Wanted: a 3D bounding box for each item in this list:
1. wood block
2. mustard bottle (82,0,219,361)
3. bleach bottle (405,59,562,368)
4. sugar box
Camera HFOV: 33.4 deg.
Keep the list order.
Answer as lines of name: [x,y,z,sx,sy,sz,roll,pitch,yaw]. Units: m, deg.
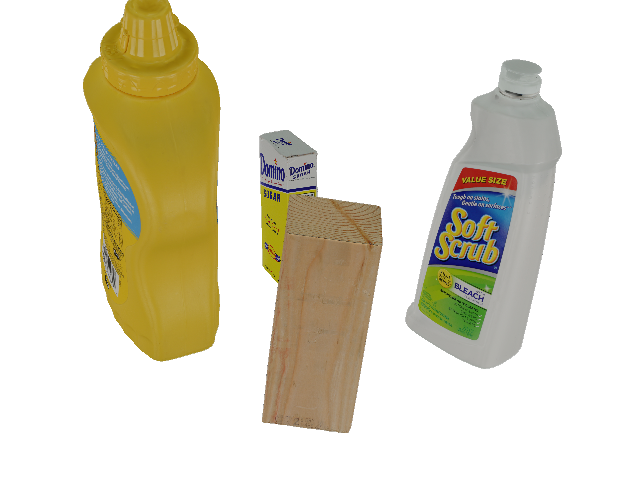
wood block: [0.000,0.071,1.027,0.090,0.206,0.091,8,26,-2]
mustard bottle: [-0.078,-0.033,0.504,0.058,0.096,0.192,-13,-38,-16]
bleach bottle: [0.132,-0.024,0.849,0.067,0.251,0.103,-25,42,-39]
sugar box: [-0.039,-0.034,1.266,0.048,0.176,0.093,-12,26,-20]
